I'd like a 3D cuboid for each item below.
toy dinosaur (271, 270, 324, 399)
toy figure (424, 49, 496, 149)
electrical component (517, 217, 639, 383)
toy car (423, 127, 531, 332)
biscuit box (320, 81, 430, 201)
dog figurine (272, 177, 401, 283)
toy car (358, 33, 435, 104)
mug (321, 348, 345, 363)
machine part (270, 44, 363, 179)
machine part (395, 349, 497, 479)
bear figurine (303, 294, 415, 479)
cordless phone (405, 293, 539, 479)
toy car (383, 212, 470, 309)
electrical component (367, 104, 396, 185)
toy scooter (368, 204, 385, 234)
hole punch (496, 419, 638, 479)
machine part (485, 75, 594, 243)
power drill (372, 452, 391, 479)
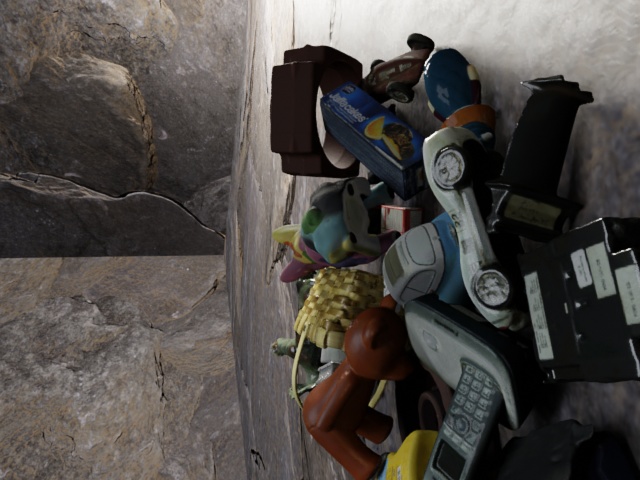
[{"bbox_3d":[0.002,0.156,1.063,0.192,0.131,0.404,23,108,60],"label":"toy dinosaur"},{"bbox_3d":[0.159,-0.142,0.594,0.064,0.058,0.154,108,152,-62],"label":"toy figure"},{"bbox_3d":[0.215,0.047,0.397,0.134,0.058,0.115,136,129,-68],"label":"electrical component"},{"bbox_3d":[0.155,-0.013,0.509,0.056,0.073,0.201,-27,75,46],"label":"toy car"},{"bbox_3d":[0.076,-0.141,0.736,0.203,0.059,0.062,48,165,37],"label":"biscuit box"},{"bbox_3d":[-0.002,-0.002,0.768,0.219,0.191,0.108,-22,77,37],"label":"dog figurine"},{"bbox_3d":[0.098,-0.232,0.771,0.089,0.053,0.202,-64,14,-3],"label":"toy car"},{"bbox_3d":[0.051,0.171,0.966,0.109,0.081,0.107,34,-121,-65],"label":"mug"},{"bbox_3d":[0.003,-0.203,0.883,0.201,0.087,0.200,-9,-78,-61],"label":"machine part"},{"bbox_3d":[0.146,0.213,0.645,0.179,0.056,0.179,179,90,-75],"label":"machine part"},{"bbox_3d":[0.066,0.175,0.663,0.195,0.132,0.120,-56,-6,21],"label":"bear figurine"},{"bbox_3d":[0.126,0.160,0.530,0.147,0.088,0.184,30,103,55],"label":"cordless phone"},{"bbox_3d":[0.128,0.034,0.625,0.161,0.103,0.109,108,155,-53],"label":"toy car"},{"bbox_3d":[0.098,-0.149,0.826,0.075,0.048,0.119,156,111,-72],"label":"electrical component"},{"bbox_3d":[0.058,-0.049,0.917,0.183,0.075,0.135,115,148,-64],"label":"toy scooter"},{"bbox_3d":[0.201,0.217,0.430,0.142,0.092,0.116,109,-175,-57],"label":"hole punch"},{"bbox_3d":[0.189,-0.067,0.460,0.039,0.084,0.138,-142,62,-80],"label":"machine part"},{"bbox_3d":[0.107,0.448,0.745,0.207,0.086,0.231,-126,37,-58],"label":"power drill"}]
